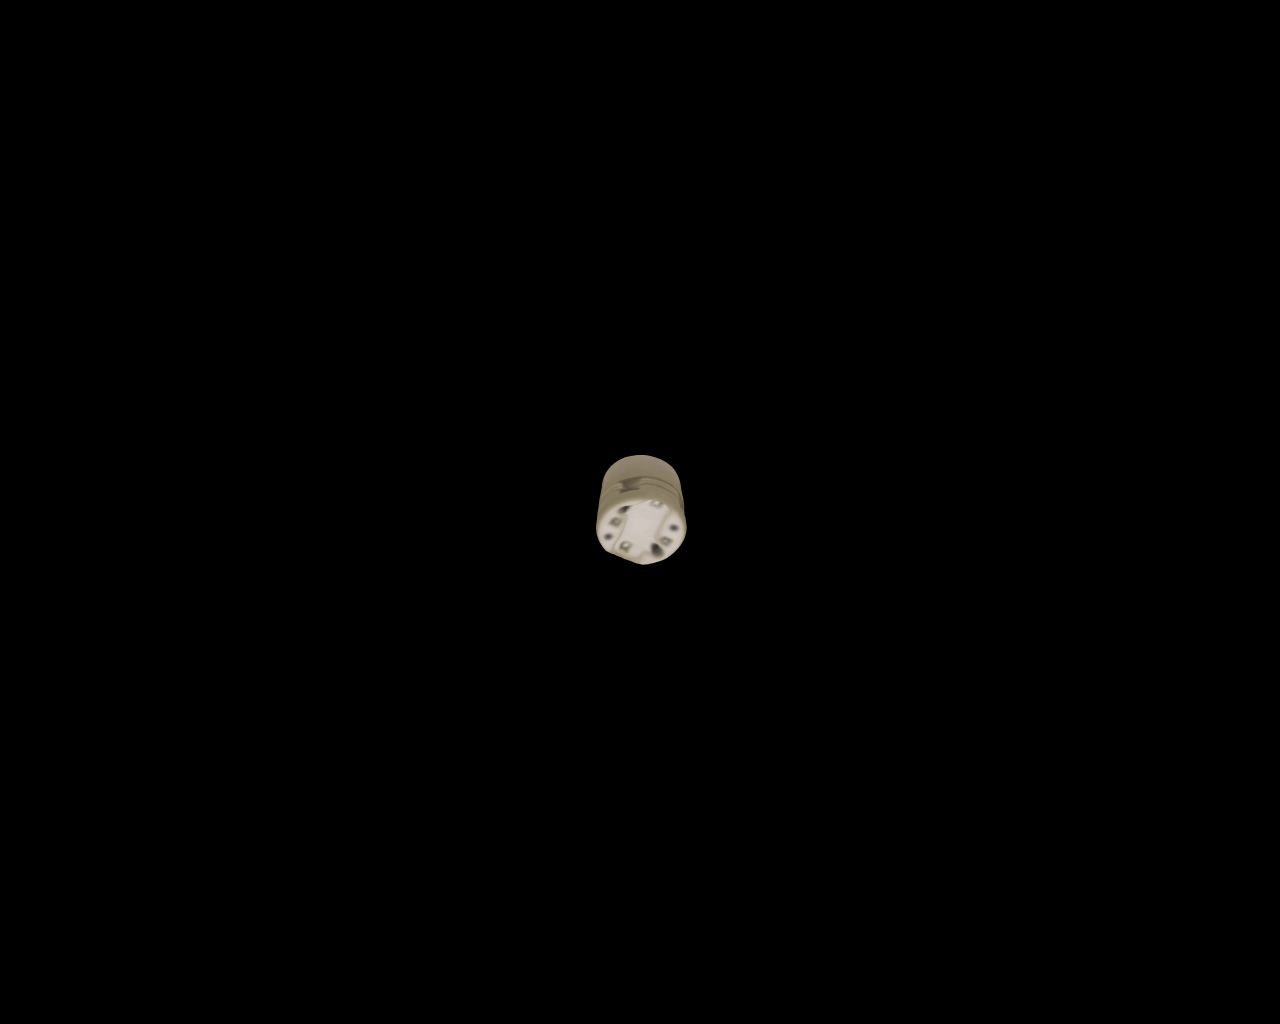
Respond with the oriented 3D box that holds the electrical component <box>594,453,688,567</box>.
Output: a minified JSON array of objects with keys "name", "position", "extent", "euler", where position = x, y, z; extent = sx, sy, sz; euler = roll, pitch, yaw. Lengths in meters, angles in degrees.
[{"name":"electrical component","position":[0.001,-0.003,0.650],"extent":[0.055,0.055,0.047],"euler":[0,40,0]}]
